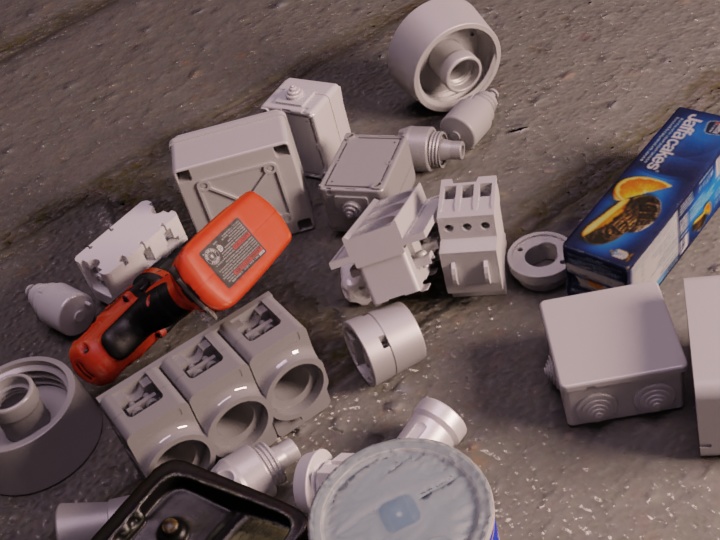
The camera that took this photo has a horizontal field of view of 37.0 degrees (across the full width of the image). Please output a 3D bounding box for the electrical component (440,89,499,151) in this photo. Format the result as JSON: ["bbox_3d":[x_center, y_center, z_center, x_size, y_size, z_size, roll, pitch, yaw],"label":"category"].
[{"bbox_3d":[0.110,-0.150,1.044,0.040,0.040,0.078,18,51,33],"label":"electrical component"}]

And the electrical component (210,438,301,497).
[{"bbox_3d":[-0.073,0.144,0.775,0.062,0.043,0.043,-30,43,-22],"label":"electrical component"}]

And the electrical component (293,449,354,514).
[{"bbox_3d":[-0.012,0.149,0.744,0.055,0.048,0.066,-2,9,25],"label":"electrical component"}]

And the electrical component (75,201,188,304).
[{"bbox_3d":[-0.202,-0.010,0.976,0.050,0.055,0.089,21,54,36],"label":"electrical component"}]

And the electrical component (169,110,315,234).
[{"bbox_3d":[-0.106,-0.079,0.983,0.109,0.108,0.056,-15,44,1],"label":"electrical component"}]

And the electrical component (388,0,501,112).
[{"bbox_3d":[0.089,-0.209,1.070,0.108,0.108,0.060,-25,48,-11],"label":"electrical component"}]

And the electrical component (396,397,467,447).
[{"bbox_3d":[0.047,0.121,0.767,0.040,0.040,0.046,22,59,35],"label":"electrical component"}]

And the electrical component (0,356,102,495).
[{"bbox_3d":[-0.267,0.116,0.853,0.108,0.060,0.108,-9,42,8],"label":"electrical component"}]

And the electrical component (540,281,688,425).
[{"bbox_3d":[0.183,0.061,0.782,0.100,0.048,0.099,-11,41,6],"label":"electrical component"}]

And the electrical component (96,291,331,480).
[{"bbox_3d":[-0.103,0.099,0.798,0.150,0.089,0.062,-32,44,-18],"label":"electrical component"}]

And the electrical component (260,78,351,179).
[{"bbox_3d":[-0.049,-0.145,1.046,0.062,0.096,0.061,13,48,29],"label":"electrical component"}]

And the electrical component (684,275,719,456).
[{"bbox_3d":[0.257,0.063,0.735,0.057,0.078,0.113,-5,42,16],"label":"electrical component"}]

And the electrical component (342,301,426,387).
[{"bbox_3d":[0.019,0.056,0.836,0.047,0.055,0.055,-24,42,-14],"label":"electrical component"}]

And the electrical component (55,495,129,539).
[{"bbox_3d":[-0.180,0.182,0.769,0.065,0.044,0.044,-12,41,-3],"label":"electrical component"}]

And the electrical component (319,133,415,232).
[{"bbox_3d":[0.007,-0.072,0.975,0.062,0.061,0.096,4,45,21],"label":"electrical component"}]

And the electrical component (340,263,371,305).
[{"bbox_3d":[0.000,0.000,0.918,0.035,0.035,0.061,-12,39,4],"label":"electrical component"}]

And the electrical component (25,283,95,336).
[{"bbox_3d":[-0.273,0.030,0.966,0.078,0.040,0.040,21,53,35],"label":"electrical component"}]

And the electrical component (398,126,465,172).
[{"bbox_3d":[0.067,-0.114,1.017,0.062,0.043,0.043,4,45,20],"label":"electrical component"}]

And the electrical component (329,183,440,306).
[{"bbox_3d":[0.030,-0.021,0.870,0.079,0.063,0.121,-18,13,18],"label":"electrical component"}]
